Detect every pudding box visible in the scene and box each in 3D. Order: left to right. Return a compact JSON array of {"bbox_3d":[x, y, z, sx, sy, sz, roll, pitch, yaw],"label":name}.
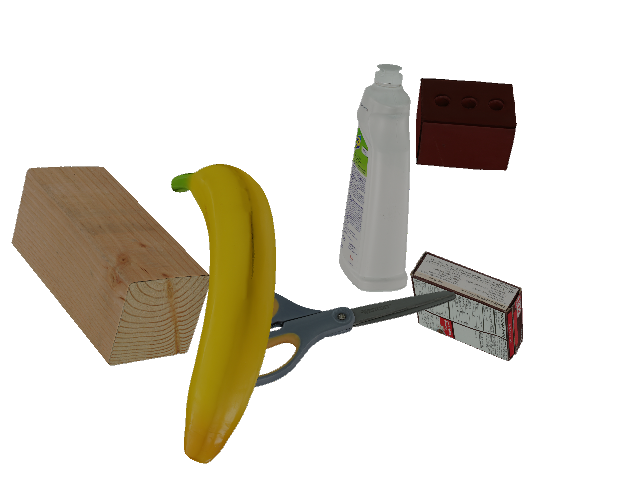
[{"bbox_3d":[0.152,0.068,1.100,0.114,0.039,0.090,20,-34,26],"label":"pudding box"}]

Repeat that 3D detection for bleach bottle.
[{"bbox_3d":[0.070,-0.074,1.226,0.068,0.251,0.103,-3,23,-18],"label":"bleach bottle"}]

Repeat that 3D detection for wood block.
[{"bbox_3d":[-0.205,0.017,1.022,0.090,0.091,0.206,-5,35,-42],"label":"wood block"}]

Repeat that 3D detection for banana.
[{"bbox_3d":[-0.051,0.024,0.592,0.037,0.198,0.070,19,-46,-29],"label":"banana"}]

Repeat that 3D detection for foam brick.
[{"bbox_3d":[0.118,-0.095,0.875,0.078,0.053,0.051,4,-41,1],"label":"foam brick"}]

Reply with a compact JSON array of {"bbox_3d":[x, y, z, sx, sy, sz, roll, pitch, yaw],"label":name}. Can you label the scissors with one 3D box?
[{"bbox_3d":[-0.001,0.052,0.836,0.201,0.096,0.016,-25,-32,-23],"label":"scissors"}]
